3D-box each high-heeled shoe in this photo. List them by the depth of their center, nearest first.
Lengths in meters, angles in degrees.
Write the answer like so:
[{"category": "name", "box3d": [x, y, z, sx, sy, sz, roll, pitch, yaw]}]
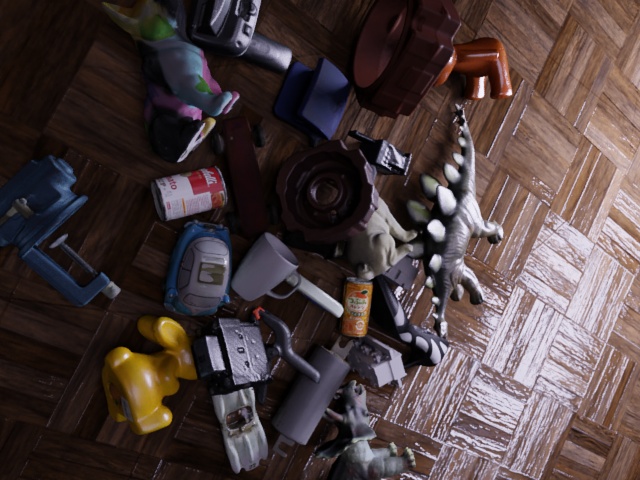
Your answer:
[{"category": "high-heeled shoe", "box3d": [0.189, 0.157, 1.082, 0.145, 0.086, 0.248, -25, 113, -25]}]

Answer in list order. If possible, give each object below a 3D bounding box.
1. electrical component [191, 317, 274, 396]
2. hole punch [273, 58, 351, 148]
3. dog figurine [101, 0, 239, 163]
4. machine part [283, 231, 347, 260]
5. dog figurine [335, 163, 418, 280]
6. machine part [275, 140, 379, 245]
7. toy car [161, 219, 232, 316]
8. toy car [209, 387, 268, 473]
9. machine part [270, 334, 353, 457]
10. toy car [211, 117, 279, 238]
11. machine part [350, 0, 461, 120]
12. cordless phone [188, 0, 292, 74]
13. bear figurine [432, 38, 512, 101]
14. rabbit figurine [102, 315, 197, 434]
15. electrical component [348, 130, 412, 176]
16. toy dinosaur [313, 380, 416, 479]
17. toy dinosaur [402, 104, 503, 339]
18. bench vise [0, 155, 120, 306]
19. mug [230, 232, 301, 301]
[{"category": "electrical component", "box3d": [-0.145, 0.187, 0.866, 0.134, 0.058, 0.115, 13, 51, -57]}, {"category": "hole punch", "box3d": [-0.001, -0.240, 0.923, 0.115, 0.092, 0.142, 23, 84, -33]}, {"category": "dog figurine", "box3d": [-0.236, -0.246, 0.792, 0.219, 0.108, 0.191, 45, 107, -8]}, {"category": "machine part", "box3d": [-0.002, -0.003, 0.985, 0.139, 0.039, 0.084, 4, 103, -30]}, {"category": "dog figurine", "box3d": [0.067, -0.041, 0.943, 0.121, 0.172, 0.190, -30, 103, 26]}, {"category": "machine part", "box3d": [0.013, -0.077, 0.902, 0.179, 0.180, 0.056, -69, 157, -3]}, {"category": "toy car", "box3d": [-0.185, 0.052, 0.862, 0.109, 0.103, 0.161, 13, 93, -29]}, {"category": "toy car", "box3d": [-0.143, 0.316, 0.945, 0.073, 0.056, 0.201, -18, 105, -24]}, {"category": "machine part", "box3d": [-0.016, 0.284, 0.995, 0.079, 0.079, 0.243, 37, 81, -26]}, {"category": "toy car", "box3d": [-0.126, -0.102, 0.898, 0.089, 0.053, 0.202, -14, 107, -14]}, {"category": "machine part", "box3d": [0.131, -0.324, 0.898, 0.087, 0.201, 0.201, 14, 46, -21]}, {"category": "cordless phone", "box3d": [-0.110, -0.357, 0.867, 0.184, 0.089, 0.146, 12, 93, -39]}, {"category": "bear figurine", "box3d": [0.260, -0.327, 1.029, 0.196, 0.120, 0.131, -13, 107, -23]}, {"category": "rabbit figurine", "box3d": [-0.253, 0.199, 0.858, 0.173, 0.122, 0.162, -16, 95, -39]}, {"category": "electrical component", "box3d": [0.102, -0.159, 0.995, 0.119, 0.075, 0.047, 18, 88, -32]}, {"category": "toy dinosaur", "box3d": [0.064, 0.490, 1.048, 0.192, 0.131, 0.404, 5, 99, -15]}, {"category": "toy dinosaur", "box3d": [0.265, -0.039, 1.061, 0.198, 0.105, 0.471, 28, 66, -33]}, {"category": "bench vise", "box3d": [-0.390, 0.012, 0.741, 0.240, 0.129, 0.223, 47, 74, -17]}, {"category": "mug", "box3d": [-0.093, 0.058, 0.918, 0.107, 0.081, 0.109, -42, 109, 11]}]
